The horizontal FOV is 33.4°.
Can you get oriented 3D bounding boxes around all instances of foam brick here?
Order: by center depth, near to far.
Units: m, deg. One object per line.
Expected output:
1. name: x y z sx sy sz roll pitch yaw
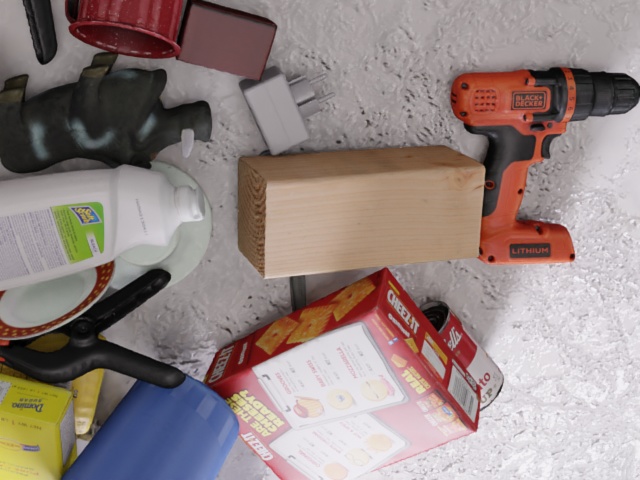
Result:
1. foam brick: -0.084 -0.176 0.935 0.078 0.053 0.051 13 105 -13

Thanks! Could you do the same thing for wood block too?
1. wood block: 0.035 -0.030 0.971 0.205 0.090 0.091 -5 110 -19

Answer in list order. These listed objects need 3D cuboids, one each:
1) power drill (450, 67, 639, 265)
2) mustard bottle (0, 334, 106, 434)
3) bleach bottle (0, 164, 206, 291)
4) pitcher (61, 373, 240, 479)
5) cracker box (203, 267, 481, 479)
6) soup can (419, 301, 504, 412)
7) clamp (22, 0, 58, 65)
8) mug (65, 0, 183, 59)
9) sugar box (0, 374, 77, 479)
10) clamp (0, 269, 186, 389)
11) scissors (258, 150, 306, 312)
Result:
1. power drill: 0.213 -0.072 1.026 0.184 0.057 0.188 -2 106 -7
2. mustard bottle: -0.300 0.119 0.989 0.191 0.058 0.096 12 106 -15
3. bleach bottle: -0.222 -0.008 0.921 0.251 0.068 0.102 -8 124 6
4. pitcher: -0.174 0.242 0.952 0.145 0.149 0.242 49 56 -26
5. cracker box: 0.020 0.140 1.009 0.214 0.072 0.164 -28 113 29
6. soup can: 0.129 0.120 1.067 0.068 0.068 0.102 -40 112 4
7. clamp: -0.264 -0.263 0.860 0.164 0.036 0.210 14 99 -36
8. mug: -0.165 -0.204 0.891 0.093 0.117 0.081 18 79 -57
9. sugar box: -0.271 0.197 0.974 0.093 0.048 0.176 12 131 5
10. clamp: -0.206 0.079 0.961 0.171 0.120 0.039 1 140 -7
11. scissors: -0.007 0.001 1.028 0.096 0.016 0.202 -21 111 -4
